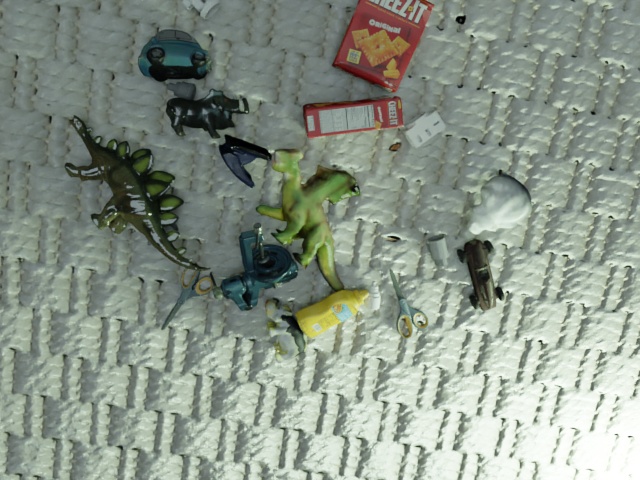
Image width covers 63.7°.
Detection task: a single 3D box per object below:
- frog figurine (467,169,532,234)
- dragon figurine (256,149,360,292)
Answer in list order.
[{"bbox_3d":[0.435,-0.080,1.276,0.160,0.124,0.135,-39,122,-5],"label":"frog figurine"},{"bbox_3d":[0.004,-0.064,1.270,0.243,0.124,0.405,-45,118,1],"label":"dragon figurine"}]
